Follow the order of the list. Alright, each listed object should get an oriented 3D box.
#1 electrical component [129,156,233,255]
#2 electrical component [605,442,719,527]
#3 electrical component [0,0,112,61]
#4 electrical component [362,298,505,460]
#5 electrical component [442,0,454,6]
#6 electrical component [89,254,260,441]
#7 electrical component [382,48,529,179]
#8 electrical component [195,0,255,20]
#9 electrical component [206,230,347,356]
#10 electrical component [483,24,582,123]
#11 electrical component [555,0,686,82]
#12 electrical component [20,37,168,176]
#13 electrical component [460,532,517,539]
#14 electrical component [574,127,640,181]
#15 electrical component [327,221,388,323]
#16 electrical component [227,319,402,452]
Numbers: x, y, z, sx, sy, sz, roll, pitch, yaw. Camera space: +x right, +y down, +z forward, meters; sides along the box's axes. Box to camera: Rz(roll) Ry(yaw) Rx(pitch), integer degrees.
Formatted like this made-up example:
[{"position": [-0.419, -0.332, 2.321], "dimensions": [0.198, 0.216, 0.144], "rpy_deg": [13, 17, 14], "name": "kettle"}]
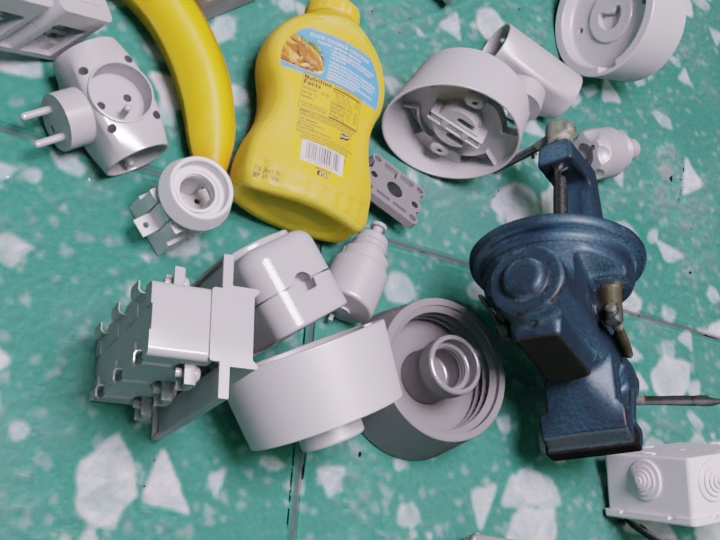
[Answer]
[{"position": [-0.110, -0.042, 0.680], "dimensions": [0.066, 0.055, 0.048], "rpy_deg": [-31, 89, -35], "name": "electrical component"}, {"position": [0.241, 0.155, 0.793], "dimensions": [0.100, 0.100, 0.048], "rpy_deg": [-1, 85, -32], "name": "electrical component"}, {"position": [-0.227, -0.230, 0.648], "dimensions": [0.105, 0.060, 0.186], "rpy_deg": [-7, 74, -65], "name": "electrical component"}, {"position": [0.049, 0.071, 0.731], "dimensions": [0.108, 0.060, 0.108], "rpy_deg": [11, 67, -27], "name": "electrical component"}, {"position": [0.058, -0.259, 0.869], "dimensions": [0.081, 0.043, 0.043], "rpy_deg": [45, 56, -9], "name": "electrical component"}, {"position": [-0.109, 0.046, 0.608], "dimensions": [0.063, 0.121, 0.078], "rpy_deg": [10, 68, -25], "name": "electrical component"}, {"position": [0.073, -0.112, 0.792], "dimensions": [0.099, 0.099, 0.064], "rpy_deg": [39, 51, -13], "name": "electrical component"}, {"position": [-0.092, -0.215, 0.742], "dimensions": [0.066, 0.077, 0.047], "rpy_deg": [-33, 91, -35], "name": "electrical component"}, {"position": [-0.059, 0.016, 0.665], "dimensions": [0.054, 0.095, 0.059], "rpy_deg": [-28, 88, -35], "name": "electrical component"}, {"position": [0.133, -0.148, 0.873], "dimensions": [0.077, 0.043, 0.079], "rpy_deg": [32, 60, -17], "name": "electrical component"}, {"position": [0.227, -0.212, 0.918], "dimensions": [0.060, 0.108, 0.108], "rpy_deg": [6, 69, -36], "name": "electrical component"}, {"position": [-0.171, -0.097, 0.671], "dimensions": [0.079, 0.044, 0.077], "rpy_deg": [-25, 86, -35], "name": "electrical component"}, {"position": [0.096, 0.226, 0.709], "dimensions": [0.100, 0.048, 0.099], "rpy_deg": [15, 65, -26], "name": "electrical component"}, {"position": [0.208, -0.098, 0.900], "dimensions": [0.062, 0.043, 0.043], "rpy_deg": [-12, 79, -35], "name": "electrical component"}, {"position": [0.000, 0.000, 0.740], "dimensions": [0.040, 0.040, 0.078], "rpy_deg": [33, 59, -17], "name": "electrical component"}, {"position": [-0.026, 0.076, 0.659], "dimensions": [0.108, 0.108, 0.060], "rpy_deg": [-19, 89, -35], "name": "electrical component"}]
